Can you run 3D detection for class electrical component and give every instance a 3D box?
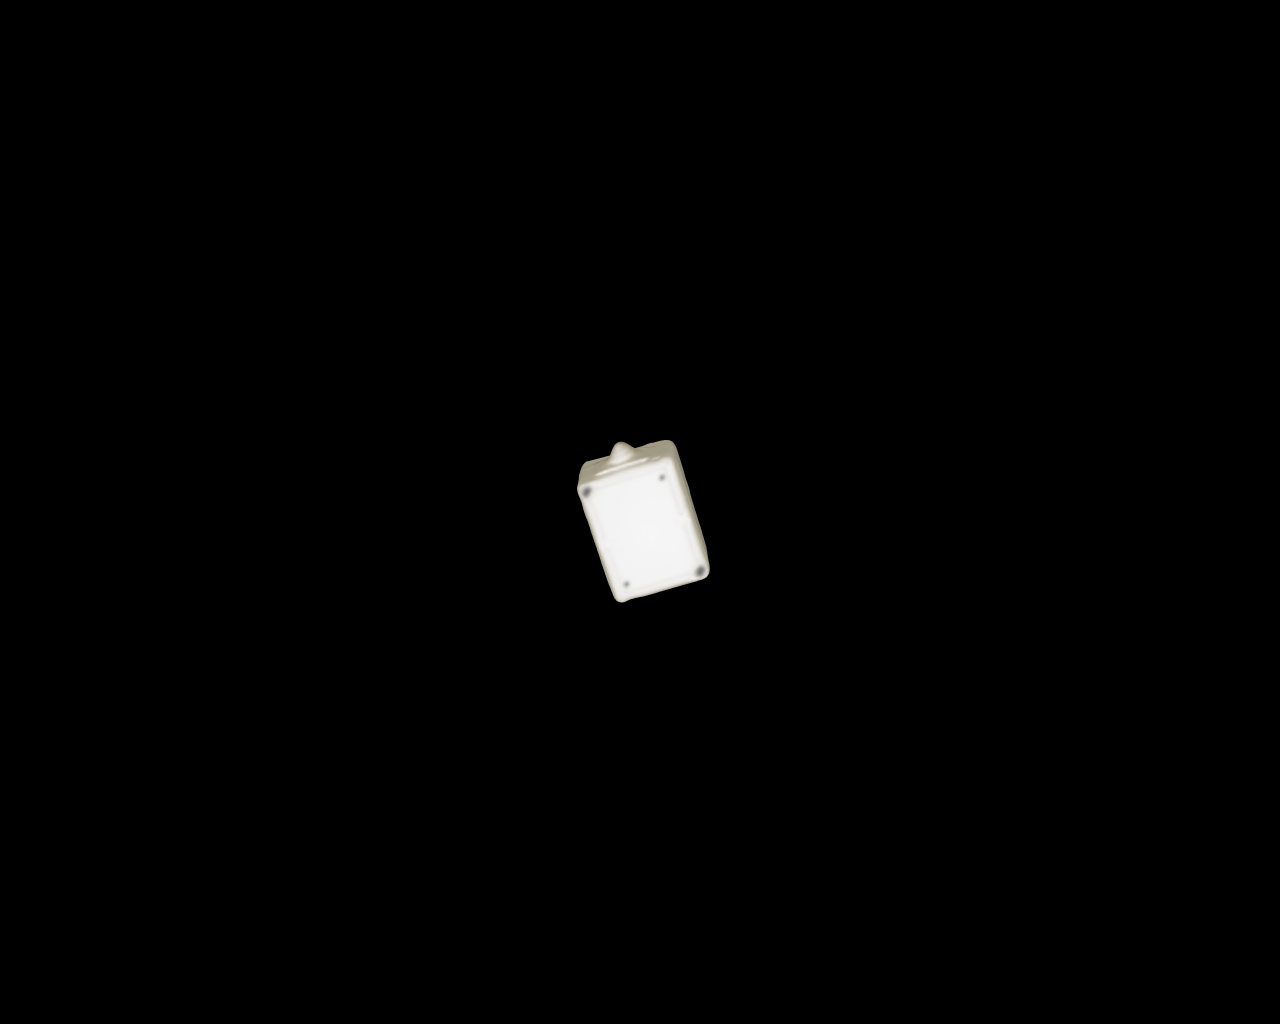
[{"bbox_3d":[0.001,-0.003,0.650,0.062,0.096,0.061,-17,16,5],"label":"electrical component"}]
